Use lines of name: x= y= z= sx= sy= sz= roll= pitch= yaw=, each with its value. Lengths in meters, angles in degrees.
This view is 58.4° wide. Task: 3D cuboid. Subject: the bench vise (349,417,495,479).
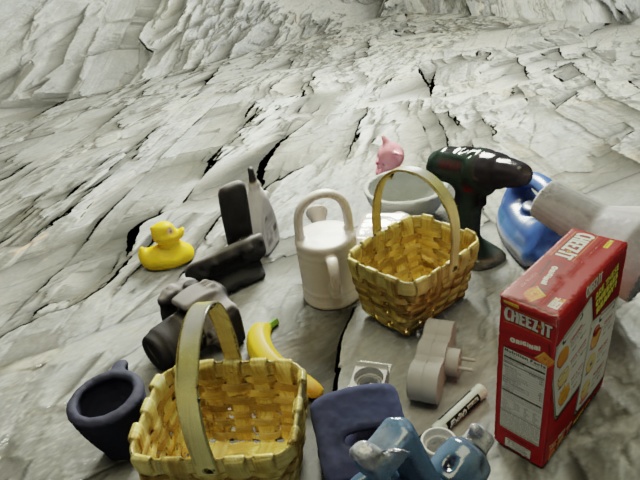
bench vise: x=0.078 y=0.217 z=0.512 sx=0.121 sy=0.220 sz=0.208 roll=9 pitch=34 yaw=27

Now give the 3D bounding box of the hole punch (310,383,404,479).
hole punch: x=0.050 y=0.225 z=0.636 sx=0.108 sy=0.091 sz=0.101 roll=-12 pitch=30 yaw=-6

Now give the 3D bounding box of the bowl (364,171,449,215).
bowl: x=0.173 y=-0.079 z=1.148 sx=0.167 sy=0.075 sz=0.167 roll=-6 pitch=30 yaw=4

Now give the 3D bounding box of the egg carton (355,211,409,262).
egg carton: x=0.113 y=0.003 z=1.028 sx=0.107 sy=0.069 sz=0.150 roll=0 pitch=31 yaw=14

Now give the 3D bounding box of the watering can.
watering can: x=0.006 y=0.004 z=0.926 sx=0.101 sy=0.194 sz=0.172 roll=-22 pitch=33 yaw=-23

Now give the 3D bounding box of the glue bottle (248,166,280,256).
glue bottle: x=-0.115 y=-0.060 z=1.087 sx=0.037 sy=0.173 sz=0.078 roll=4 pitch=32 yaw=20

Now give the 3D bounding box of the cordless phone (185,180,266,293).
cordless phone: x=-0.173 y=-0.006 z=0.996 sx=0.148 sy=0.185 sz=0.093 roll=-27 pitch=35 yaw=-30

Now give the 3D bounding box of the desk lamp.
desk lamp: x=0.356 y=0.033 z=0.769 sx=0.118 sy=0.214 sz=0.202 roll=-29 pitch=36 yaw=-32

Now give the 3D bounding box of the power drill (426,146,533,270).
power drill: x=0.264 y=-0.061 z=0.961 sx=0.076 sy=0.209 sz=0.228 roll=-20 pitch=32 yaw=-20

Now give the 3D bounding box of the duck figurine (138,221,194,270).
duck figurine: x=-0.303 y=0.006 z=1.109 sx=0.104 sy=0.086 sz=0.077 roll=-13 pitch=30 yaw=-8

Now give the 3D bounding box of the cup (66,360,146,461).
cup: x=-0.253 y=0.218 z=0.719 sx=0.091 sy=0.095 sz=0.117 roll=-8 pitch=30 yaw=1

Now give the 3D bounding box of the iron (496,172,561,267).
iron: x=0.374 y=-0.059 z=0.997 sx=0.118 sy=0.142 sz=0.258 roll=-11 pitch=30 yaw=-5

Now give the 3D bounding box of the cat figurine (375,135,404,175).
cat figurine: x=0.157 y=-0.188 z=1.299 sx=0.067 sy=0.118 sz=0.127 roll=-7 pitch=30 yaw=3

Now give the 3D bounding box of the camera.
camera: x=-0.208 y=0.123 z=0.867 sx=0.142 sy=0.101 sz=0.137 roll=19 pitch=39 yaw=38
